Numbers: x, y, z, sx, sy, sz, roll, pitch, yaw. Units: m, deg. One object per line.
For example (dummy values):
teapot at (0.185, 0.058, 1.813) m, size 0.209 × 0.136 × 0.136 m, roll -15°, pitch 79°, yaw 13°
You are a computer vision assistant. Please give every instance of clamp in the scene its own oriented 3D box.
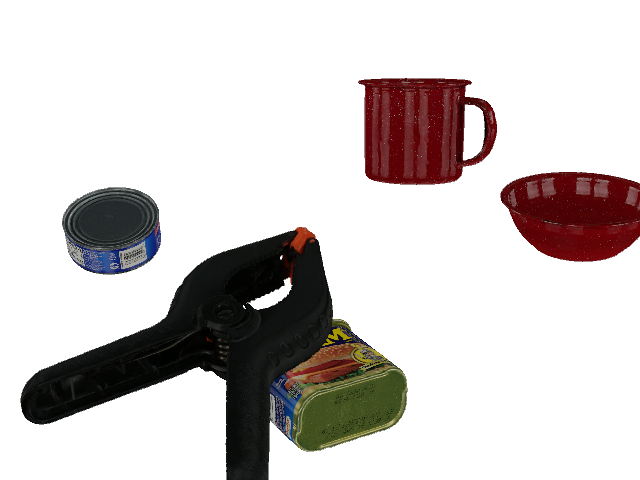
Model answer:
clamp at (-0.039, 0.054, 0.498) m, size 0.120 × 0.039 × 0.171 m, roll 30°, pitch 48°, yaw 24°

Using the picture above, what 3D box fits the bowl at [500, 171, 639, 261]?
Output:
bowl at (0.267, -0.021, 1.103) m, size 0.162 × 0.055 × 0.162 m, roll -2°, pitch 23°, yaw 0°

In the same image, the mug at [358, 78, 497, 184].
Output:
mug at (0.088, -0.090, 0.875) m, size 0.117 × 0.081 × 0.093 m, roll 5°, pitch 12°, yaw 26°

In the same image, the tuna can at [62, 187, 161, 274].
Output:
tuna can at (-0.186, -0.009, 0.960) m, size 0.086 × 0.034 × 0.086 m, roll 0°, pitch 41°, yaw 0°

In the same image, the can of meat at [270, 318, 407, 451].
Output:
can of meat at (0.002, 0.108, 0.796) m, size 0.101 × 0.057 × 0.084 m, roll -12°, pitch 27°, yaw -29°
